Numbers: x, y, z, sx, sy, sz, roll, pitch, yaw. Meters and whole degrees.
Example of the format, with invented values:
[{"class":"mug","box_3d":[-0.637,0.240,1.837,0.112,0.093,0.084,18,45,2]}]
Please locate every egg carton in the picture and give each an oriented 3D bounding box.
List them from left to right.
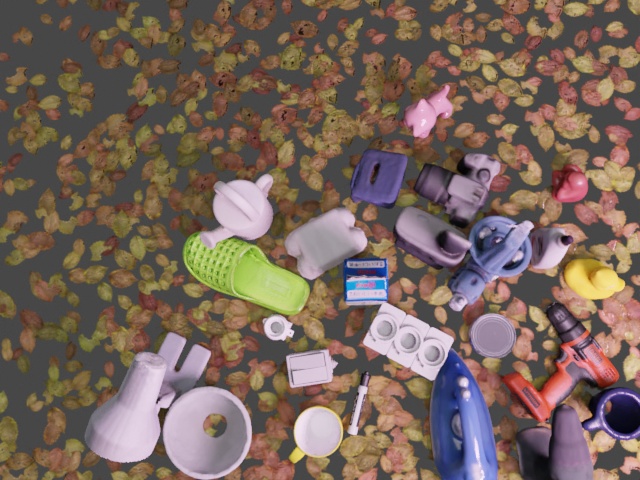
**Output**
[{"class":"egg carton","box_3d":[0.010,0.004,1.132,0.150,0.069,0.107,-31,82,-2]}]

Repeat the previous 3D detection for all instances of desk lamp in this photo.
[{"class":"desk lamp","box_3d":[-0.309,0.275,1.034,0.118,0.213,0.203,24,83,6]}]

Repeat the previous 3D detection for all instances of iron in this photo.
[{"class":"iron","box_3d":[0.262,0.328,1.039,0.118,0.141,0.258,-7,82,2]}]

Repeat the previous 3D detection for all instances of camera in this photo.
[{"class":"camera","box_3d":[0.264,-0.115,1.123,0.136,0.101,0.143,25,84,6]}]

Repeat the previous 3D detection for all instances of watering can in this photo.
[{"class":"watering can","box_3d":[-0.154,-0.056,1.085,0.101,0.194,0.173,19,83,5]}]

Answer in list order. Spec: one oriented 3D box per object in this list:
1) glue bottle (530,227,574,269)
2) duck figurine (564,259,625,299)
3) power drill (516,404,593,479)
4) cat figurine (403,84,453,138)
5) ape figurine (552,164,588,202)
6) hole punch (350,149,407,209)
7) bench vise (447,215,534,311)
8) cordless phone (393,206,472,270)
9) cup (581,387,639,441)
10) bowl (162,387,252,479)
[{"class":"glue bottle","box_3d":[0.433,0.009,1.062,0.037,0.173,0.078,-3,82,2]},{"class":"duck figurine","box_3d":[0.527,0.072,1.093,0.104,0.086,0.077,24,84,6]},{"class":"power drill","box_3d":[0.408,0.390,0.990,0.075,0.208,0.230,-8,81,2]},{"class":"cat figurine","box_3d":[0.212,-0.257,1.137,0.067,0.118,0.128,44,86,8]},{"class":"ape figurine","box_3d":[0.491,-0.111,1.118,0.076,0.092,0.078,42,86,8]},{"class":"hole punch","box_3d":[0.115,-0.123,1.136,0.101,0.091,0.109,17,83,5]},{"class":"bench vise","box_3d":[0.320,0.043,1.038,0.121,0.220,0.207,19,83,5]},{"class":"cordless phone","box_3d":[0.213,-0.013,1.068,0.147,0.185,0.094,26,84,6]},{"class":"cup","box_3d":[0.525,0.319,1.053,0.118,0.095,0.091,-22,81,-1]},{"class":"bowl","box_3d":[-0.206,0.360,1.087,0.167,0.075,0.167,0,82,2]}]
